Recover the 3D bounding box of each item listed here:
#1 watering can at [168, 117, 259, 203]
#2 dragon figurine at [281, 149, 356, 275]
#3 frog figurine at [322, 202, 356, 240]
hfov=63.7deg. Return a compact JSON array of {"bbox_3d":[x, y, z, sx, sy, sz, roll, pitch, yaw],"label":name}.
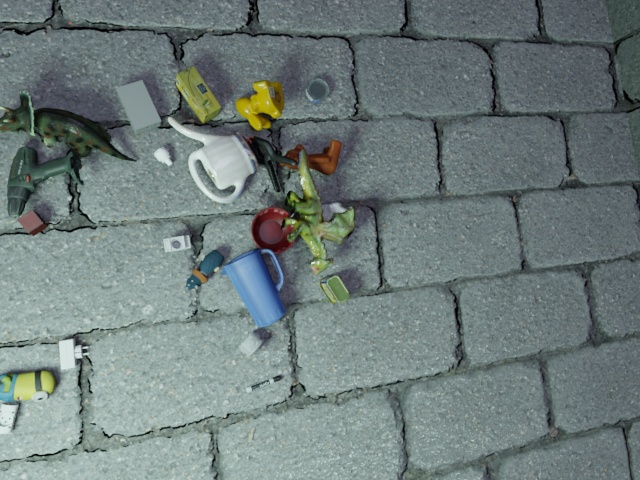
[{"bbox_3d":[-0.346,-0.296,1.735,0.226,0.347,0.103,-30,2,-20],"label":"watering can"},{"bbox_3d":[0.005,-0.088,1.745,0.122,0.242,0.412,171,111,-73],"label":"dragon figurine"},{"bbox_3d":[0.043,-0.067,1.843,0.123,0.159,0.136,-16,-68,-67],"label":"frog figurine"}]
